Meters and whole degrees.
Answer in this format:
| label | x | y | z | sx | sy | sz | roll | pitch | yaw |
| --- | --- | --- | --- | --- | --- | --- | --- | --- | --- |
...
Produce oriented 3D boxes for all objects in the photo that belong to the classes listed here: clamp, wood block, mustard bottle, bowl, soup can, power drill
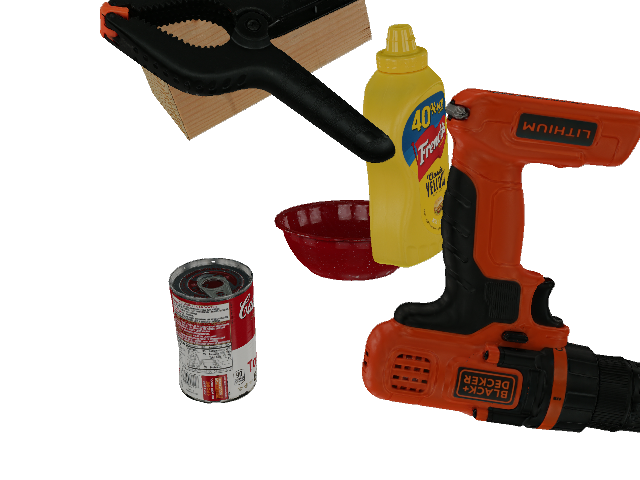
| label | x | y | z | sx | sy | sz | roll | pitch | yaw |
| --- | --- | --- | --- | --- | --- | --- | --- | --- | --- |
| clamp | -0.042 | -0.127 | 0.721 | 0.209 | 0.164 | 0.036 | 0 | -27 | -11 |
| wood block | -0.065 | -0.197 | 1.013 | 0.206 | 0.090 | 0.091 | -30 | -38 | -11 |
| mustard bottle | 0.071 | -0.081 | 0.877 | 0.058 | 0.191 | 0.096 | 10 | 28 | 33 |
| bowl | 0.034 | 0.002 | 1.102 | 0.162 | 0.055 | 0.162 | -1 | 15 | 0 |
| soup can | -0.087 | 0.075 | 0.880 | 0.068 | 0.102 | 0.068 | -1 | 27 | 0 |
| power drill | 0.126 | 0.015 | 0.598 | 0.184 | 0.188 | 0.057 | 8 | 9 | -5 |
